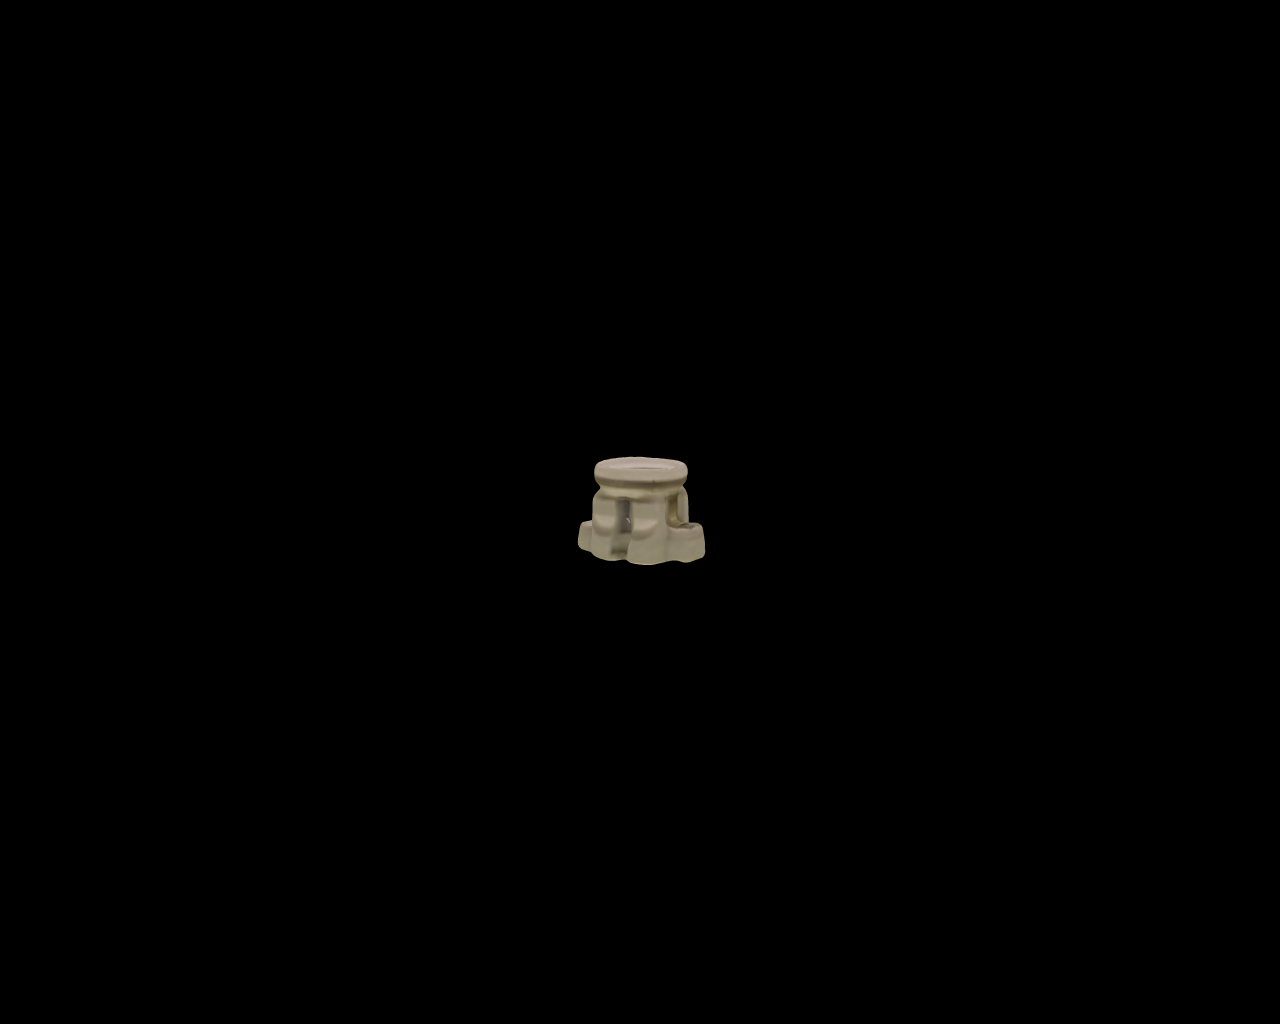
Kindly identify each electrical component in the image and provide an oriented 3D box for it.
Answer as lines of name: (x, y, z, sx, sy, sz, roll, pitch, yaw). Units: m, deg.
electrical component: (0.001, -0.003, 0.650, 0.078, 0.057, 0.058, 5, 12, 28)
